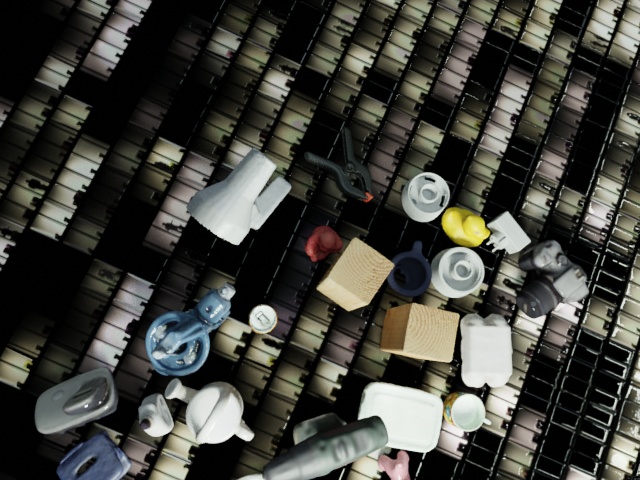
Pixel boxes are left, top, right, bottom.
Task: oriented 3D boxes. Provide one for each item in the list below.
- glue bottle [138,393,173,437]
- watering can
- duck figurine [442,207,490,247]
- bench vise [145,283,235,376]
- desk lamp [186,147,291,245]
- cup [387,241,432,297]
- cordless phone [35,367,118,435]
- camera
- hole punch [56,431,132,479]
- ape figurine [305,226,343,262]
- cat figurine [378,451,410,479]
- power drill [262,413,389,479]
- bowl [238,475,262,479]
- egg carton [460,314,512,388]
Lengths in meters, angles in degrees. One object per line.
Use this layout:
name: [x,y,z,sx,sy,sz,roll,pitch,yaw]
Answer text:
glue bottle: [-0.304,0.324,1.038,0.037,0.173,0.078,-22,83,-10]
watering can: [-0.200,0.314,1.041,0.173,0.194,0.101,11,79,-4]
duck figurine: [0.314,-0.033,1.218,0.104,0.086,0.077,38,78,1]
bench vise: [-0.247,0.156,1.050,0.121,0.219,0.207,24,78,-2]
desk lamp: [-0.151,-0.086,1.106,0.118,0.213,0.203,37,78,1]
cup: [0.178,0.062,1.181,0.091,0.095,0.118,18,79,-3]
cordless phone: [-0.446,0.293,1.020,0.148,0.185,0.094,-25,84,-10]
camera: [0.477,0.091,1.209,0.137,0.100,0.143,-35,86,-11]
hole punch: [-0.420,0.420,1.049,0.109,0.091,0.101,-41,87,-11]
ape figurine: [0.011,0.004,1.172,0.078,0.092,0.076,11,79,-4]
cat figurine: [0.166,0.480,1.096,0.067,0.117,0.128,-16,82,-9]
power drill: [0.005,0.377,1.048,0.230,0.208,0.075,-17,82,-9]
bowl: [-0.118,0.521,1.076,0.167,0.074,0.167,1,80,-7]
egg carton: [0.341,0.228,1.185,0.107,0.069,0.150,1,80,-6]
